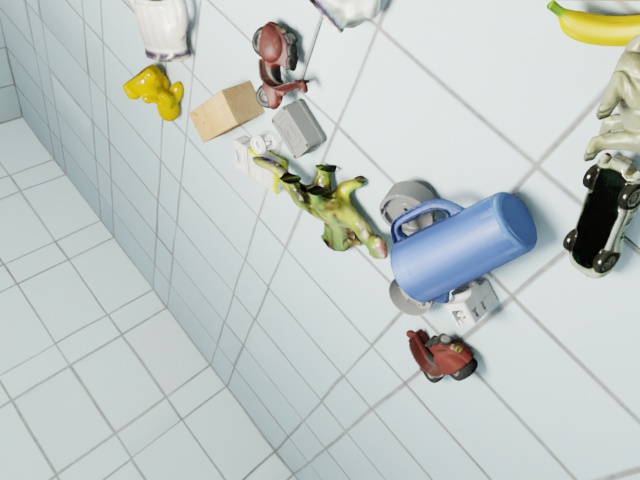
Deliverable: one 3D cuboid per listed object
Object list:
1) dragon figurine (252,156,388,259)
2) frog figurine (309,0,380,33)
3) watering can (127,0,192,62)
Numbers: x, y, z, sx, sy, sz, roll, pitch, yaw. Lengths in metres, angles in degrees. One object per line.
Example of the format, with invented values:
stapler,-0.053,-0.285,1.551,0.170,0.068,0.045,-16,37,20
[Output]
dragon figurine,0.004,-0.062,1.224,0.414,0.124,0.237,26,143,40
frog figurine,0.060,-0.444,0.877,0.158,0.122,0.139,-39,73,20
watering can,-0.451,-0.599,1.377,0.351,0.105,0.219,28,136,35
